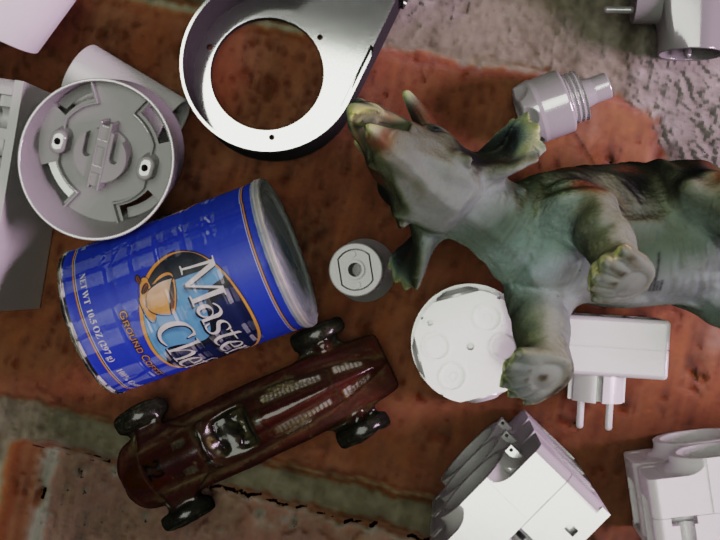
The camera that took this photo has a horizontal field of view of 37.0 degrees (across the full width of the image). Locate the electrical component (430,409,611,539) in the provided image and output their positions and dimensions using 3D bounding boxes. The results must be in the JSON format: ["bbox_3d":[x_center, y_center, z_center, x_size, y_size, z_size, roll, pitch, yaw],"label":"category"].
[{"bbox_3d":[0.090,0.142,0.663,0.062,0.150,0.089,44,94,3],"label":"electrical component"}]

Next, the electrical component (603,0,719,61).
[{"bbox_3d":[0.201,-0.180,0.707,0.079,0.043,0.077,2,90,6],"label":"electrical component"}]

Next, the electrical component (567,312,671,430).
[{"bbox_3d":[0.156,0.067,0.709,0.083,0.047,0.075,3,90,5],"label":"electrical component"}]

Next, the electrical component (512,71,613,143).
[{"bbox_3d":[0.135,-0.112,0.714,0.062,0.043,0.043,-20,88,4],"label":"electrical component"}]

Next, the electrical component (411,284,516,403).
[{"bbox_3d":[0.073,0.049,0.715,0.080,0.051,0.080,0,90,6],"label":"electrical component"}]

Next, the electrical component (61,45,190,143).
[{"bbox_3d":[-0.171,-0.102,0.743,0.077,0.044,0.079,31,93,5],"label":"electrical component"}]

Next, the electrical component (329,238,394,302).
[{"bbox_3d":[0.000,0.000,0.715,0.044,0.065,0.044,0,90,6],"label":"electrical component"}]

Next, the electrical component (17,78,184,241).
[{"bbox_3d":[-0.164,-0.074,0.691,0.099,0.064,0.099,1,105,5],"label":"electrical component"}]

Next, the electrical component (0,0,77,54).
[{"bbox_3d":[-0.253,-0.187,0.723,0.108,0.108,0.060,34,99,5],"label":"electrical component"}]

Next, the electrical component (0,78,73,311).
[{"bbox_3d":[-0.251,-0.051,0.728,0.062,0.089,0.150,10,91,6],"label":"electrical component"}]

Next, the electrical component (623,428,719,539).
[{"bbox_3d":[0.267,0.131,0.668,0.186,0.105,0.060,-8,89,6],"label":"electrical component"}]
